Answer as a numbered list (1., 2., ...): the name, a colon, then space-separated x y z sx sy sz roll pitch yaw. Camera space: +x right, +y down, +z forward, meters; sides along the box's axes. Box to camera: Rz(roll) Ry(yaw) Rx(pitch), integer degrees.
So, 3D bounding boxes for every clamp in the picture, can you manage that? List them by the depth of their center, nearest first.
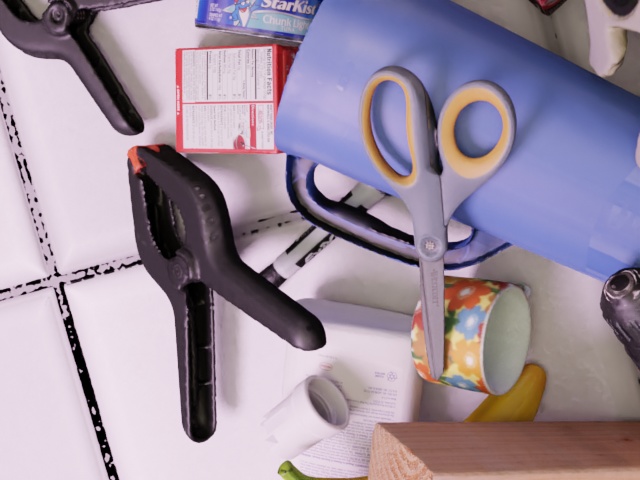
1. clamp: -0.076 0.019 0.730 0.165 0.036 0.210 -34 72 44
2. clamp: -0.170 -0.167 0.762 0.171 0.039 0.120 35 102 9

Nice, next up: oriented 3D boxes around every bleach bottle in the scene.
1. bleach bottle: 0.010 0.173 0.742 0.102 0.068 0.251 10 101 10

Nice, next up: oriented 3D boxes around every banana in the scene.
1. banana: 0.071 0.144 0.691 0.197 0.037 0.069 -19 112 -22

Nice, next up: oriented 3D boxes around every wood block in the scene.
1. wood block: 0.139 0.164 0.643 0.205 0.090 0.091 2 98 -18

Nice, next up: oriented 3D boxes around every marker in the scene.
1. marker: -0.005 0.001 0.748 0.121 0.020 0.020 -41 85 15

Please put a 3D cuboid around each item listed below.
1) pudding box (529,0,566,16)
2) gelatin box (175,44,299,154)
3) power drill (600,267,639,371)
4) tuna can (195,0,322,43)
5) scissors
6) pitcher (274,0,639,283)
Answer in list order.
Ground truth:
1. pudding box: 0.166 -0.190 0.644 0.114 0.090 0.039 -43 83 14
2. gelatin box: -0.057 -0.096 0.735 0.089 0.030 0.073 4 98 31
3. power drill: 0.270 0.031 0.619 0.188 0.057 0.184 -39 128 14
4. tuna can: -0.040 -0.151 0.705 0.086 0.086 0.034 10 100 13
5. scissors: 0.081 -0.009 0.615 0.096 0.016 0.202 -12 113 23
6. pitcher: 0.099 -0.059 0.664 0.243 0.149 0.145 26 68 7
